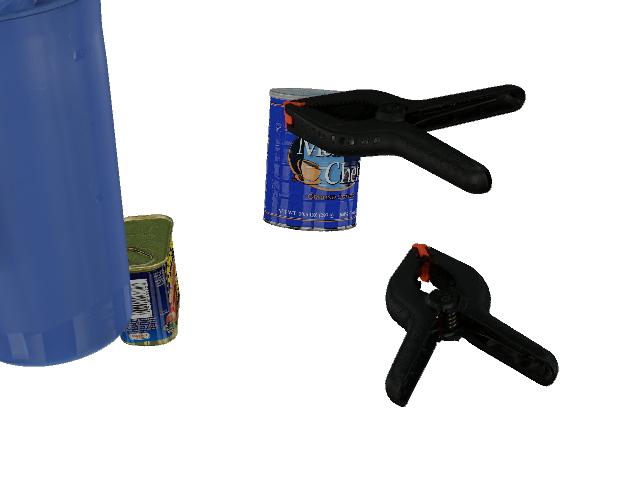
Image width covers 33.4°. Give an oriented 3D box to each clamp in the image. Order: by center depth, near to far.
[{"bbox_3d":[0.103,0.059,0.788,0.120,0.039,0.171,2,36,-3],"label":"clamp"},{"bbox_3d":[0.072,-0.104,0.931,0.210,0.036,0.164,12,36,23],"label":"clamp"}]

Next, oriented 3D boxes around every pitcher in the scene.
[{"bbox_3d":[-0.196,-0.040,0.675,0.149,0.243,0.145,-8,27,-8],"label":"pitcher"}]

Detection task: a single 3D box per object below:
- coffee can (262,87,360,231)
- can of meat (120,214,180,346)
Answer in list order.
[{"bbox_3d":[-0.007,-0.089,1.143,0.103,0.140,0.103,4,12,-1],"label":"coffee can"},{"bbox_3d":[-0.159,0.036,0.973,0.057,0.084,0.102,-5,27,-2],"label":"can of meat"}]
